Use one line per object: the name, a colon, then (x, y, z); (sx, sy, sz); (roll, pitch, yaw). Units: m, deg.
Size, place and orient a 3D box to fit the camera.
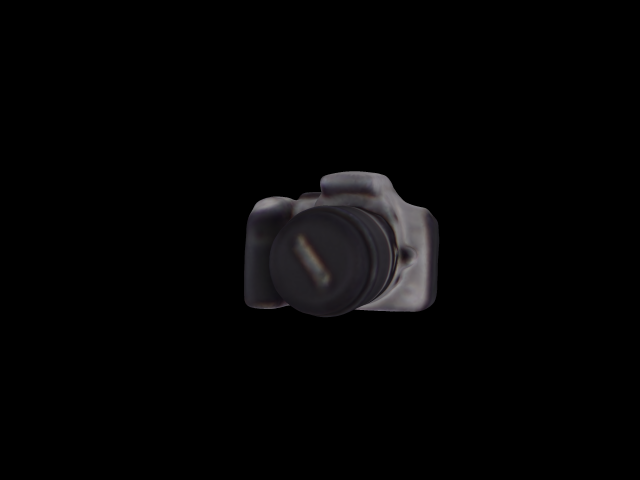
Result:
camera: (0.004, 0.001, 0.400); (0.142, 0.101, 0.137); (1, 2, 20)
